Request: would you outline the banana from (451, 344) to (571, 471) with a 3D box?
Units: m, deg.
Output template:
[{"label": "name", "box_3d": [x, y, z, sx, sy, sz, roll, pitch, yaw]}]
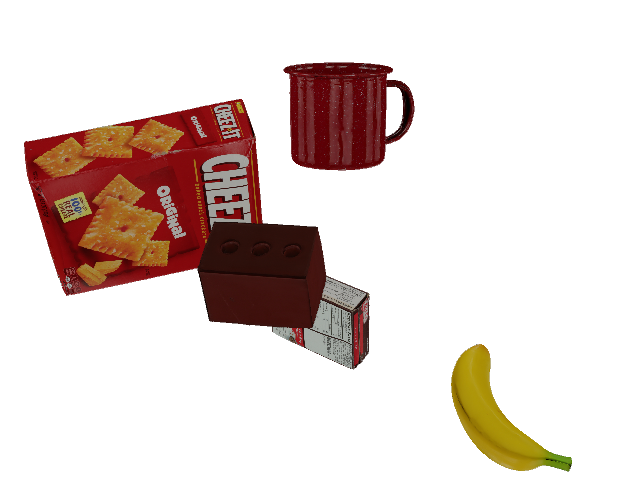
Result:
[{"label": "banana", "box_3d": [0.158, 0.157, 0.994, 0.069, 0.037, 0.198, 7, 25, -20]}]

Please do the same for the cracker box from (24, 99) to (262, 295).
[{"label": "cracker box", "box_3d": [-0.168, -0.038, 1.055, 0.213, 0.072, 0.164, -12, -43, -9]}]

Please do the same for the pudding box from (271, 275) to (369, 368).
[{"label": "pudding box", "box_3d": [-0.002, 0.079, 1.159, 0.114, 0.090, 0.039, 21, 44, 24]}]

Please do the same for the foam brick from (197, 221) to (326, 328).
[{"label": "foam brick", "box_3d": [-0.040, 0.024, 0.745, 0.078, 0.051, 0.053, 3, 41, 10]}]

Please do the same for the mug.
[{"label": "mug", "box_3d": [0.026, -0.108, 0.916, 0.117, 0.081, 0.093, -7, 17, -22]}]
